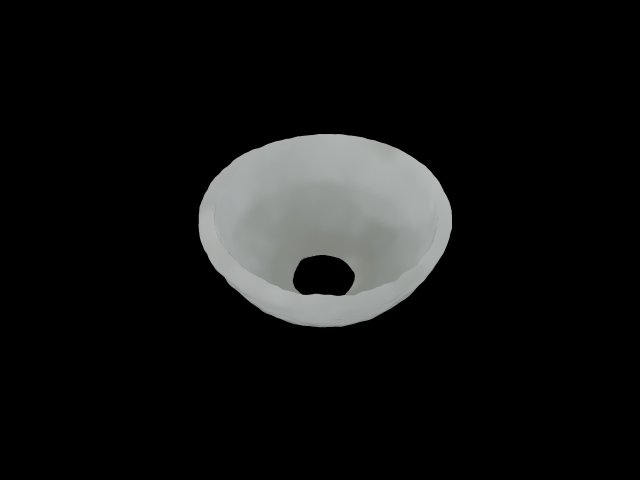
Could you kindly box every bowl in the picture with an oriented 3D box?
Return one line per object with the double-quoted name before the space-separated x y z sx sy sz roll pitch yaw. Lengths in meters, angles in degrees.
"bowl" 0.004 0.001 0.400 0.167 0.075 0.167 0 45 0
